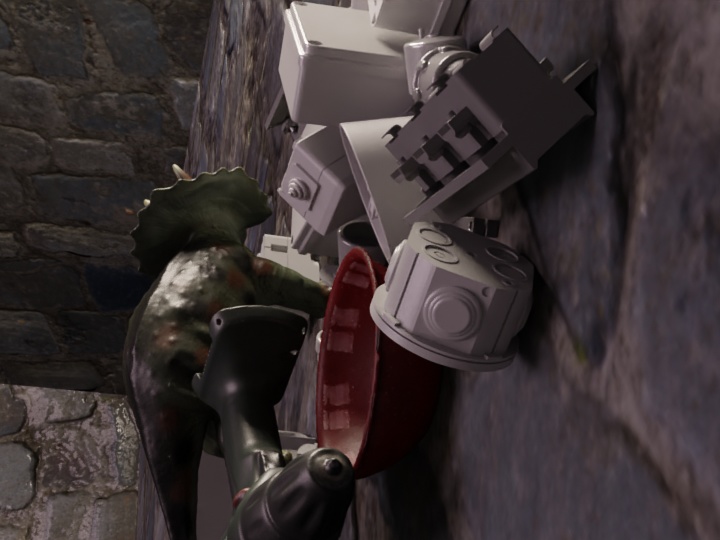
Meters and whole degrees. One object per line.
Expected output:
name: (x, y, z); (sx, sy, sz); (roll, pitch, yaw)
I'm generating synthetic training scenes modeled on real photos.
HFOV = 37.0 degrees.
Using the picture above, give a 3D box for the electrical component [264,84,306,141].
electrical component: (-0.035, -0.158, 0.992); (0.063, 0.079, 0.121); (64, 158, 10)

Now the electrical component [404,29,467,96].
electrical component: (0.052, -0.116, 0.694); (0.040, 0.040, 0.078); (-134, 36, -72)

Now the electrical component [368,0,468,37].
electrical component: (0.041, -0.223, 0.750); (0.078, 0.057, 0.113); (112, 160, -45)

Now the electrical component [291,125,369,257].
electrical component: (-0.019, -0.079, 0.918); (0.108, 0.056, 0.108); (127, 148, -63)

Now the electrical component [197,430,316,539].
electrical component: (-0.109, 0.243, 1.010); (0.060, 0.105, 0.186); (171, 106, -75)

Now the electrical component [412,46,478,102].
electrical component: (0.062, -0.109, 0.641); (0.062, 0.048, 0.048); (-147, 65, -67)

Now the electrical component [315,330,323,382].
electrical component: (-0.017, 0.075, 0.871); (0.040, 0.040, 0.046); (-114, 28, -64)

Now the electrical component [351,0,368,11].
electrical component: (0.009, -0.212, 0.900); (0.055, 0.045, 0.045); (111, 160, -45)

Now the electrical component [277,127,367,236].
electrical component: (-0.013, -0.071, 0.807); (0.061, 0.096, 0.061); (44, 143, 14)

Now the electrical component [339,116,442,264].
electrical component: (0.022, -0.051, 0.692); (0.099, 0.064, 0.099); (166, 90, -75)

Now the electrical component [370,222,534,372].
electrical component: (0.049, 0.014, 0.557); (0.080, 0.080, 0.051); (-111, 36, -62)

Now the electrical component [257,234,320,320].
electrical component: (-0.074, 0.015, 1.088); (0.050, 0.056, 0.089); (115, 157, -51)

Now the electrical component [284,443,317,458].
electrical component: (-0.037, 0.168, 0.882); (0.065, 0.047, 0.076); (-109, 30, -60)

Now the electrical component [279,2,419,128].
electrical component: (0.002, -0.142, 0.762); (0.108, 0.109, 0.056); (-107, 25, -59)

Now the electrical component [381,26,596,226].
electrical component: (0.060, -0.073, 0.562); (0.079, 0.063, 0.121); (-43, 2, -18)

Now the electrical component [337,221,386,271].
electrical component: (0.000, 0.000, 0.838); (0.044, 0.044, 0.065); (-105, 21, -56)
